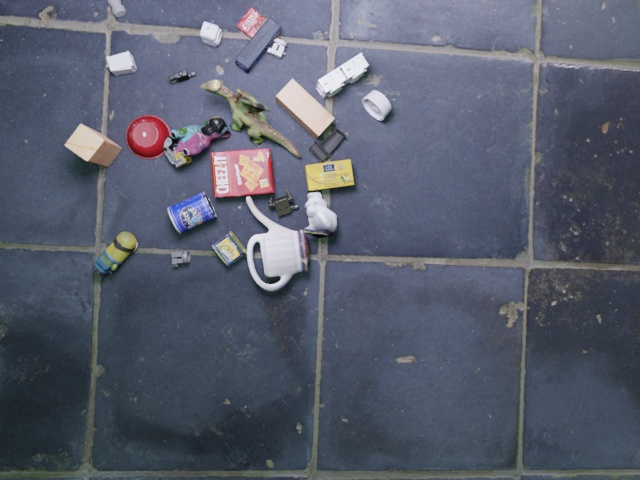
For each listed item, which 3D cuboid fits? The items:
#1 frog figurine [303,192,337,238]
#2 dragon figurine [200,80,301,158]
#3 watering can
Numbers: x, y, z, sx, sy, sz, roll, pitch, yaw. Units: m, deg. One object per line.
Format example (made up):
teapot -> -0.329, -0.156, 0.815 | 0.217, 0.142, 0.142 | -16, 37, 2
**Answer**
frog figurine -> 0.006, -0.094, 1.859 | 0.137, 0.122, 0.161 | 15, 79, -38
dragon figurine -> -0.224, -0.425, 1.777 | 0.410, 0.242, 0.123 | 31, 84, -3
watering can -> -0.153, 0.007, 1.843 | 0.224, 0.104, 0.347 | -7, 91, -6
